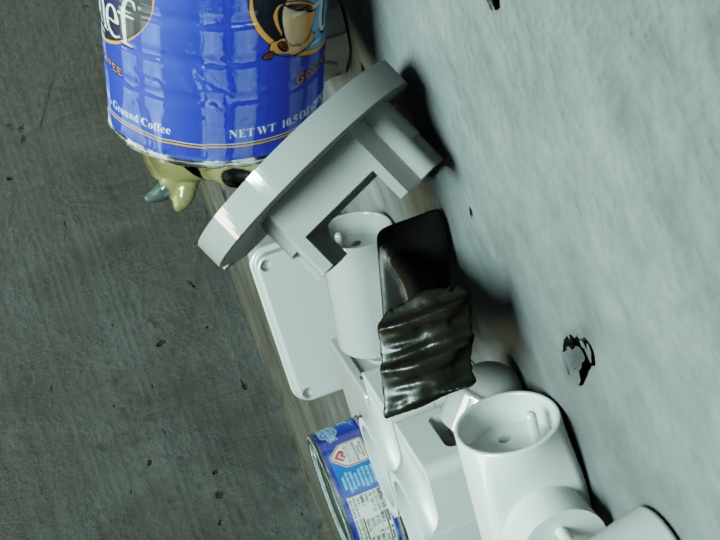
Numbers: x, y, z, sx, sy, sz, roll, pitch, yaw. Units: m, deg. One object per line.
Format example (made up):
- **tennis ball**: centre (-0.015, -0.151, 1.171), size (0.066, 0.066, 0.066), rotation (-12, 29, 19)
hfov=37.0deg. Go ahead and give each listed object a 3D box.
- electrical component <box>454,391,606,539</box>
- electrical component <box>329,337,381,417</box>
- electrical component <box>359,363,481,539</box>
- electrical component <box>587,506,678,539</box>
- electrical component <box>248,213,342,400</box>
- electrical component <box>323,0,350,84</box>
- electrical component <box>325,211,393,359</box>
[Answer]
- **electrical component**: centre (0.073, 0.100, 0.429), size (0.079, 0.043, 0.077), rotation (-127, 19, -63)
- **electrical component**: centre (0.024, 0.088, 0.670), size (0.099, 0.048, 0.099), rotation (-131, 23, -66)
- **electrical component**: centre (0.057, 0.145, 0.565), size (0.105, 0.060, 0.186), rotation (-128, 21, -63)
- **electrical component**: centre (0.077, 0.113, 0.366), size (0.044, 0.065, 0.044), rotation (160, 90, -81)
- **electrical component**: centre (-0.026, 0.024, 0.740), size (0.057, 0.078, 0.113), rotation (-130, 22, -73)
- **electrical component**: centre (-0.042, -0.134, 0.583), size (0.080, 0.051, 0.080), rotation (160, 90, -81)
- **electrical component**: centre (0.000, 0.000, 0.646), size (0.079, 0.043, 0.077), rotation (-107, 7, -58)
